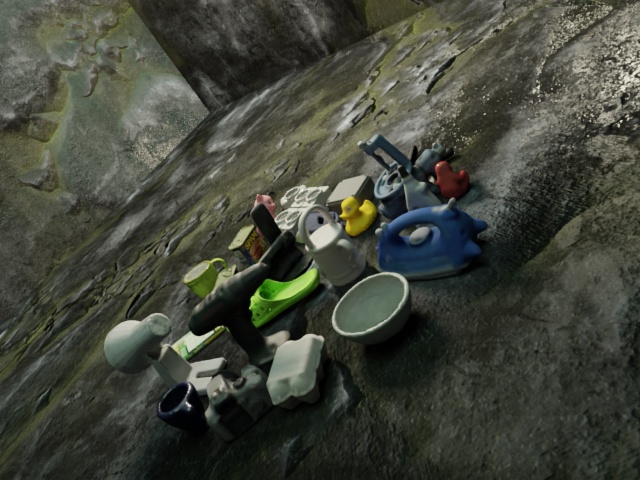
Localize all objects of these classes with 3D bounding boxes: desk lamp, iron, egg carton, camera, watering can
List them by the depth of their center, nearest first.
[{"bbox_3d":[-0.041,0.252,1.109,0.107,0.069,0.150,-23,29,24],"label":"egg carton"},{"bbox_3d":[-0.172,0.301,1.147,0.143,0.101,0.136,-39,26,-7],"label":"camera"},{"bbox_3d":[0.199,-0.004,1.168,0.257,0.142,0.119,-15,33,35],"label":"iron"},{"bbox_3d":[-0.360,0.260,1.311,0.202,0.214,0.118,-18,31,31],"label":"desk lamp"},{"bbox_3d":[0.011,0.006,1.316,0.172,0.194,0.101,-14,34,37],"label":"watering can"}]

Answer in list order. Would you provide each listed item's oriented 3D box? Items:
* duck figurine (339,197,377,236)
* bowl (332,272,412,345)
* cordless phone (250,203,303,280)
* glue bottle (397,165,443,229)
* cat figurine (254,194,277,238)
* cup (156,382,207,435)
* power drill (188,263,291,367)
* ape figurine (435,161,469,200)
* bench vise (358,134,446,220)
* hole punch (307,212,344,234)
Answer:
[{"bbox_3d":[0.093,-0.073,1.476,0.105,0.086,0.077,-46,28,-21],"label":"duck figurine"},{"bbox_3d":[0.112,0.144,1.101,0.167,0.075,0.167,-28,27,16],"label":"bowl"},{"bbox_3d":[-0.146,0.006,1.514,0.093,0.185,0.148,-7,38,44],"label":"cordless phone"},{"bbox_3d":[0.217,-0.096,1.264,0.078,0.173,0.037,-14,33,36],"label":"glue bottle"},{"bbox_3d":[-0.174,-0.084,1.776,0.067,0.118,0.128,-16,32,35],"label":"cat figurine"},{"bbox_3d":[-0.266,0.356,1.174,0.117,0.095,0.092,2,45,51],"label":"cup"},{"bbox_3d":[-0.157,0.168,1.229,0.229,0.209,0.075,-28,27,15],"label":"power drill"},{"bbox_3d":[0.301,-0.145,1.339,0.077,0.092,0.076,-7,38,44],"label":"ape figurine"},{"bbox_3d":[0.194,-0.185,1.389,0.208,0.220,0.121,-43,27,-15],"label":"bench vise"},{"bbox_3d":[0.005,-0.035,1.509,0.101,0.091,0.108,-28,27,14],"label":"hole punch"}]
